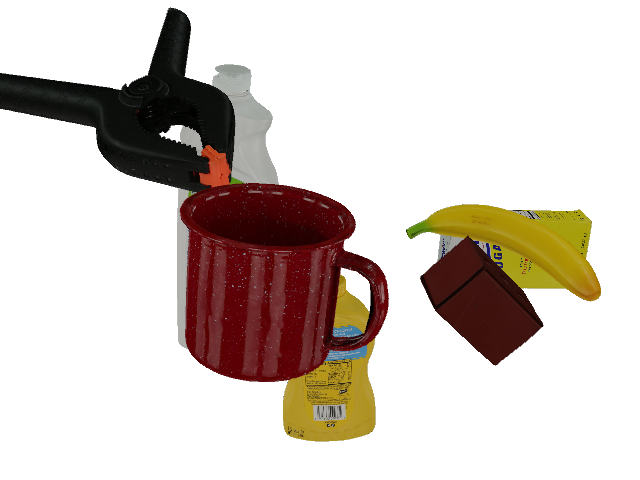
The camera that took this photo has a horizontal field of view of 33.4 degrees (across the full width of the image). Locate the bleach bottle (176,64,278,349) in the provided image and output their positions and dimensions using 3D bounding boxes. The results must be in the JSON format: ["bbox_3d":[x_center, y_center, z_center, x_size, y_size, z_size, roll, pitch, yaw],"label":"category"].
[{"bbox_3d":[-0.071,-0.023,0.911,0.102,0.251,0.068,8,24,9],"label":"bleach bottle"}]

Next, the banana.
[{"bbox_3d":[0.185,0.004,1.033,0.198,0.069,0.037,19,-28,27],"label":"banana"}]

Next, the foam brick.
[{"bbox_3d":[0.124,0.047,0.825,0.078,0.051,0.053,42,14,-26],"label":"foam brick"}]

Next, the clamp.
[{"bbox_3d":[-0.115,-0.098,0.742,0.164,0.036,0.210,-33,48,-28],"label":"clamp"}]

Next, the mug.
[{"bbox_3d":[-0.020,0.025,0.573,0.117,0.081,0.093,12,24,16],"label":"mug"}]

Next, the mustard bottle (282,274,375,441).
[{"bbox_3d":[0.007,0.108,1.079,0.096,0.192,0.058,-2,23,0],"label":"mustard bottle"}]

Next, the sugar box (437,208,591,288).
[{"bbox_3d":[0.234,0.011,1.298,0.176,0.093,0.048,-1,22,-10],"label":"sugar box"}]
